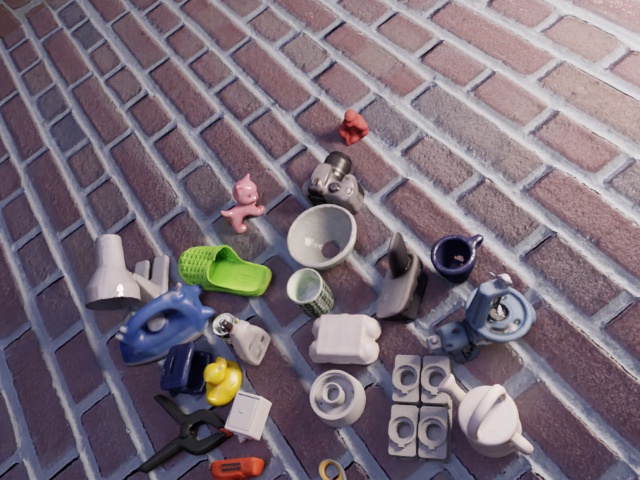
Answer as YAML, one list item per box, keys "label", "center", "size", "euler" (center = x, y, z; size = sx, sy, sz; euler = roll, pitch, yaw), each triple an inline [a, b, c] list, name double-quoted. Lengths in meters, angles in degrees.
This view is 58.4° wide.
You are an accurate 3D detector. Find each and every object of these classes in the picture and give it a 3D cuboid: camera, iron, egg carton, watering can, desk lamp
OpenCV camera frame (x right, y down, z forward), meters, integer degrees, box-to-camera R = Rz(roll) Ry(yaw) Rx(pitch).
- label: "camera"
  center: [0.038, -0.149, 1.388]
  size: [0.142, 0.101, 0.137]
  euler: [12, 66, 27]
- label: "iron"
  center: [-0.382, 0.195, 1.324]
  size: [0.258, 0.142, 0.118]
  euler: [-36, 55, -2]
- label: "egg carton"
  center: [0.052, 0.208, 1.190]
  size: [0.150, 0.070, 0.107]
  euler: [-3, 60, 20]
- label: "watering can"
  center: [0.278, 0.298, 0.972]
  size: [0.172, 0.194, 0.101]
  euler: [11, 66, 27]
- label: "desk lamp"
  center: [-0.465, 0.092, 1.372]
  size: [0.117, 0.214, 0.203]
  euler: [-15, 57, 13]

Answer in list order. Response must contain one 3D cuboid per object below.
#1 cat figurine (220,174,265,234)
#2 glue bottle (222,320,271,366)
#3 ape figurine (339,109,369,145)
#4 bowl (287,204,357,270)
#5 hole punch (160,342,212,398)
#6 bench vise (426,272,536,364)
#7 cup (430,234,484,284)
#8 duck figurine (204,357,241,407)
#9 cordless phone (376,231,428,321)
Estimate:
- label: "cat figurine"
  center: [-0.199, -0.098, 1.439]
  size: [0.128, 0.118, 0.067]
  euler: [-47, 56, -9]
- label: "glue bottle"
  center: [-0.163, 0.205, 1.212]
  size: [0.037, 0.173, 0.078]
  euler: [14, 67, 28]
- label: "ape figurine"
  center: [0.084, -0.297, 1.463]
  size: [0.077, 0.092, 0.076]
  euler: [13, 67, 28]
- label: "bowl"
  center: [0.012, 0.005, 1.323]
  size: [0.167, 0.075, 0.167]
  euler: [-10, 58, 16]
- label: "hole punch"
  center: [-0.309, 0.287, 1.271]
  size: [0.101, 0.091, 0.108]
  euler: [-4, 60, 20]
- label: "bench vise"
  center: [0.295, 0.149, 1.038]
  size: [0.207, 0.220, 0.121]
  euler: [-41, 55, -5]
- label: "cup"
  center: [0.290, 0.041, 1.181]
  size: [0.118, 0.095, 0.091]
  euler: [-35, 55, -1]
- label: "duck figurine"
  center: [-0.221, 0.301, 1.232]
  size: [0.077, 0.086, 0.105]
  euler: [11, 66, 26]
- label: "cordless phone"
  center: [0.150, 0.075, 1.159]
  size: [0.094, 0.185, 0.147]
  euler: [4, 63, 24]
